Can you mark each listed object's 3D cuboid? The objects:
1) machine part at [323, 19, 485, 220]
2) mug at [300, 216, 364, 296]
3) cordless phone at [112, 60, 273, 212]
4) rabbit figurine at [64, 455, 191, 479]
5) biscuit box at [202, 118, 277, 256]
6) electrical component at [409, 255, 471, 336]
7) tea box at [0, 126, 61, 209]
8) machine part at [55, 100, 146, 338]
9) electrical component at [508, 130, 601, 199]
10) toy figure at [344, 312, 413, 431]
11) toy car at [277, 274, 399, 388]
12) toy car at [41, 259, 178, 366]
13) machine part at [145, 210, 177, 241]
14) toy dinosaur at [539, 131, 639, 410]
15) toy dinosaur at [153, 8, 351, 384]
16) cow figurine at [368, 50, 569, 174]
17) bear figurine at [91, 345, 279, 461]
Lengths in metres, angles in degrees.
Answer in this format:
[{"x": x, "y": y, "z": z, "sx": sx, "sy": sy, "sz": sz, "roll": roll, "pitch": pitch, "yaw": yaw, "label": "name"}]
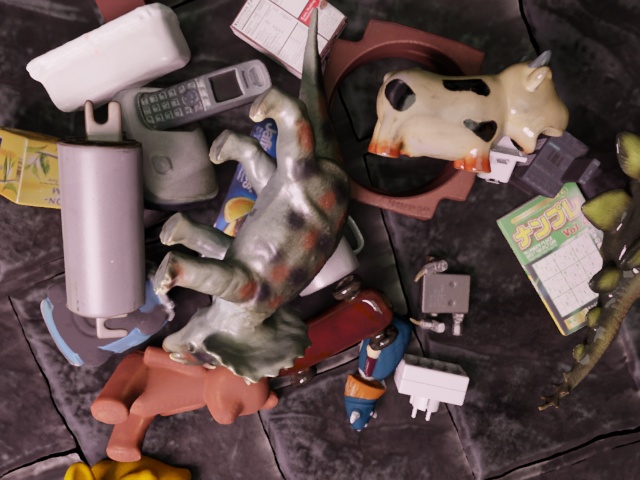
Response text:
[{"x": 0.091, "y": -0.137, "z": 0.633, "sx": 0.201, "sy": 0.087, "sz": 0.200, "roll": 15, "pitch": 98, "yaw": -3, "label": "machine part"}, {"x": -0.001, "y": -0.002, "z": 0.658, "sx": 0.109, "sy": 0.081, "sz": 0.107, "roll": -30, "pitch": 93, "yaw": -20, "label": "mug"}, {"x": -0.129, "y": -0.119, "z": 0.607, "sx": 0.184, "sy": 0.088, "sz": 0.146, "roll": -20, "pitch": 76, "yaw": 1, "label": "cordless phone"}, {"x": -0.251, "y": 0.338, "z": 0.655, "sx": 0.162, "sy": 0.173, "sz": 0.122, "roll": 39, "pitch": 100, "yaw": -9, "label": "rabbit figurine"}, {"x": -0.082, "y": -0.052, "z": 0.656, "sx": 0.059, "sy": 0.063, "sz": 0.202, "roll": 22, "pitch": 98, "yaw": -3, "label": "biscuit box"}, {"x": 0.153, "y": 0.071, "z": 0.680, "sx": 0.078, "sy": 0.045, "sz": 0.102, "roll": 7, "pitch": 98, "yaw": 1, "label": "electrical component"}, {"x": -0.308, "y": -0.081, "z": 0.594, "sx": 0.098, "sy": 0.170, "sz": 0.068, "roll": 5, "pitch": 101, "yaw": -46, "label": "tea box"}, {"x": -0.214, "y": -0.014, "z": 0.532, "sx": 0.079, "sy": 0.079, "sz": 0.243, "roll": 5, "pitch": 107, "yaw": 0, "label": "machine part"}, {"x": 0.267, "y": -0.087, "z": 0.621, "sx": 0.048, "sy": 0.119, "sz": 0.075, "roll": 33, "pitch": 99, "yaw": -4, "label": "electrical component"}, {"x": 0.069, "y": 0.166, "z": 0.686, "sx": 0.064, "sy": 0.058, "sz": 0.154, "roll": 23, "pitch": 95, "yaw": -27, "label": "toy figure"}, {"x": 0.006, "y": 0.114, "z": 0.662, "sx": 0.202, "sy": 0.053, "sz": 0.089, "roll": -35, "pitch": 98, "yaw": 34, "label": "toy car"}, {"x": -0.243, "y": 0.075, "z": 0.653, "sx": 0.162, "sy": 0.103, "sz": 0.109, "roll": -26, "pitch": 98, "yaw": 13, "label": "toy car"}, {"x": -0.212, "y": -0.044, "z": 0.672, "sx": 0.139, "sy": 0.039, "sz": 0.084, "roll": -28, "pitch": 88, "yaw": 6, "label": "machine part"}, {"x": 0.374, "y": -0.017, "z": 0.597, "sx": 0.198, "sy": 0.105, "sz": 0.471, "roll": 22, "pitch": 90, "yaw": -34, "label": "toy dinosaur"}, {"x": -0.041, "y": -0.017, "z": 0.560, "sx": 0.192, "sy": 0.131, "sz": 0.404, "roll": 33, "pitch": 91, "yaw": -29, "label": "toy dinosaur"}, {"x": 0.155, "y": -0.134, "z": 0.552, "sx": 0.195, "sy": 0.085, "sz": 0.127, "roll": 8, "pitch": 104, "yaw": 0, "label": "cow figurine"}, {"x": -0.154, "y": 0.197, "z": 0.663, "sx": 0.196, "sy": 0.132, "sz": 0.120, "roll": 7, "pitch": 127, "yaw": 3, "label": "bear figurine"}]
